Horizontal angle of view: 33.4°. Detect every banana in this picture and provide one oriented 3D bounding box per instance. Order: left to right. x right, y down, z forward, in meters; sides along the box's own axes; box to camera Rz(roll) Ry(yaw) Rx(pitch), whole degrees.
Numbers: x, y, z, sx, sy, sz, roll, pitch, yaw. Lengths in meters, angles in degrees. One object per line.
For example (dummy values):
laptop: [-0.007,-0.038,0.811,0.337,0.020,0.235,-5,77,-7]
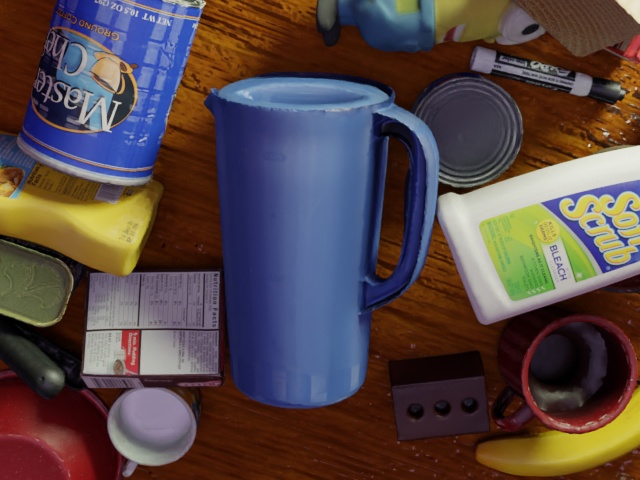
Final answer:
banana: [0.229,0.155,0.896,0.198,0.037,0.070,-33,76,7]

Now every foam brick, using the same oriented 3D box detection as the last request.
foam brick: [0.098,0.129,0.878,0.078,0.051,0.053,-7,107,2]

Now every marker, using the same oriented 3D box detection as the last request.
marker: [0.175,-0.126,0.819,0.121,0.020,0.020,13,106,-3]

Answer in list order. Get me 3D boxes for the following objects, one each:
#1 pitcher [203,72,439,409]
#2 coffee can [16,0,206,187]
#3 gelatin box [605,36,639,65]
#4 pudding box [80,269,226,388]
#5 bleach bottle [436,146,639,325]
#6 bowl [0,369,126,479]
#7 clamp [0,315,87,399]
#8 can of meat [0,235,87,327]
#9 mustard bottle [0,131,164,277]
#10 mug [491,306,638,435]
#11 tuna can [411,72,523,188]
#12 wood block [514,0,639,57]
pitcher: [-0.005,0.001,0.800,0.144,0.149,0.243,-5,111,-16]
coffee can: [-0.153,-0.123,0.780,0.102,0.103,0.140,19,105,-5]
gelatin box: [0.240,-0.163,0.770,0.030,0.089,0.073,27,105,-6]
pudding box: [-0.131,0.070,0.849,0.113,0.039,0.090,0,69,-1]
bleach bottle: [0.216,-0.026,0.760,0.251,0.068,0.102,-21,102,10]
bowl: [-0.249,0.192,0.900,0.162,0.055,0.162,0,107,1]
clamp: [-0.254,0.073,0.855,0.171,0.120,0.039,37,81,12]
can of meat: [-0.235,0.016,0.832,0.102,0.084,0.057,19,106,-5]
mustard bottle: [-0.221,-0.038,0.808,0.191,0.096,0.058,19,126,-5]
mug: [0.182,0.106,0.845,0.117,0.081,0.093,-45,100,-2]
tuna can: [0.111,-0.086,0.824,0.086,0.033,0.086,0,107,0]
wood block: [0.218,-0.234,0.711,0.090,0.091,0.206,39,79,-11]
